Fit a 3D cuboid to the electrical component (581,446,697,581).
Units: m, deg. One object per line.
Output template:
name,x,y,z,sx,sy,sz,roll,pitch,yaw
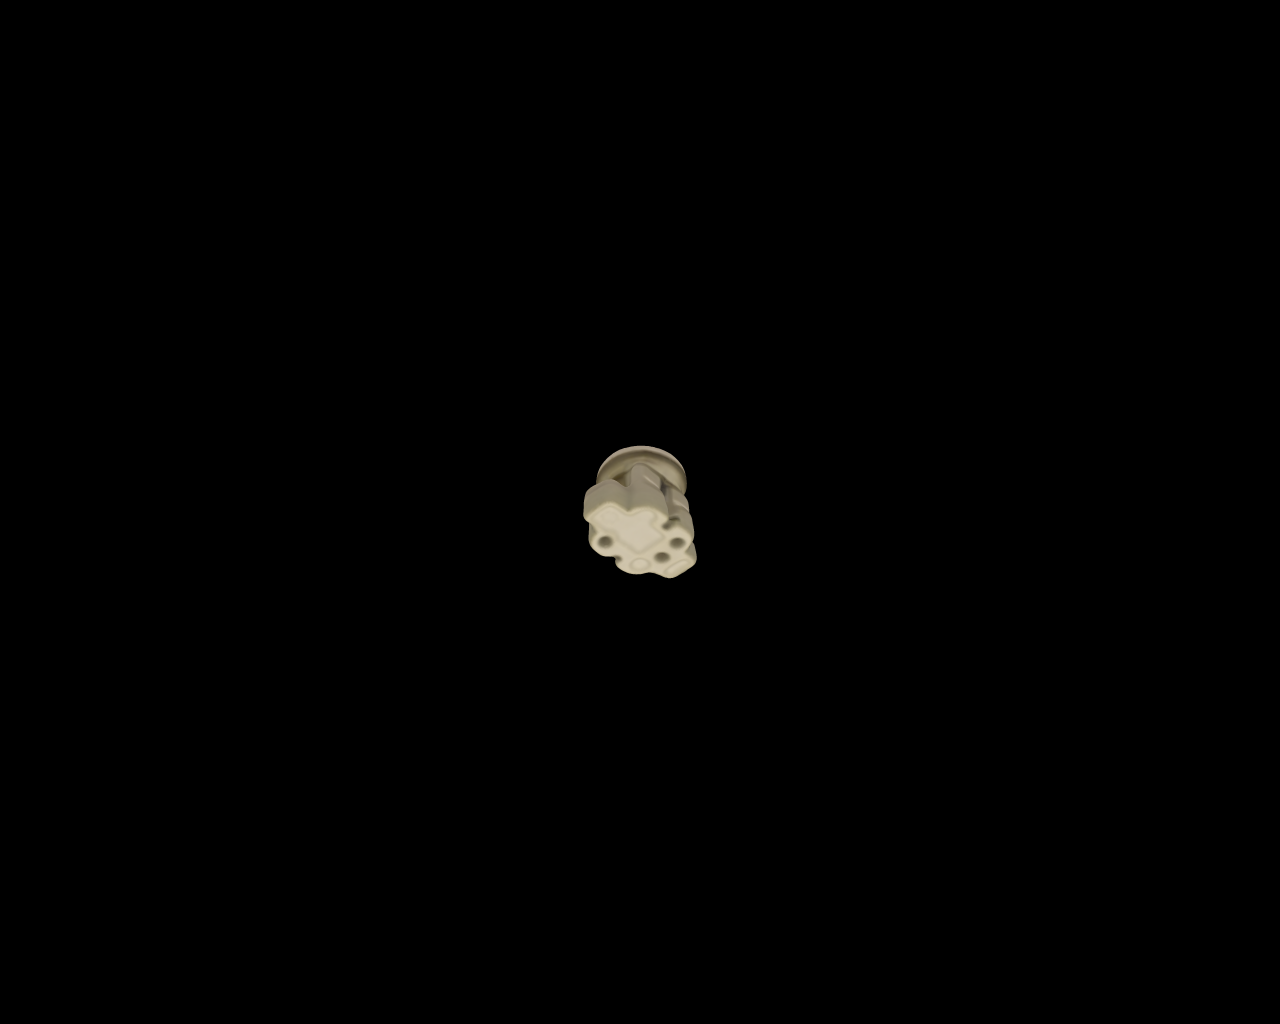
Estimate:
electrical component,0.001,-0.003,0.650,0.058,0.057,0.078,-33,-54,29
